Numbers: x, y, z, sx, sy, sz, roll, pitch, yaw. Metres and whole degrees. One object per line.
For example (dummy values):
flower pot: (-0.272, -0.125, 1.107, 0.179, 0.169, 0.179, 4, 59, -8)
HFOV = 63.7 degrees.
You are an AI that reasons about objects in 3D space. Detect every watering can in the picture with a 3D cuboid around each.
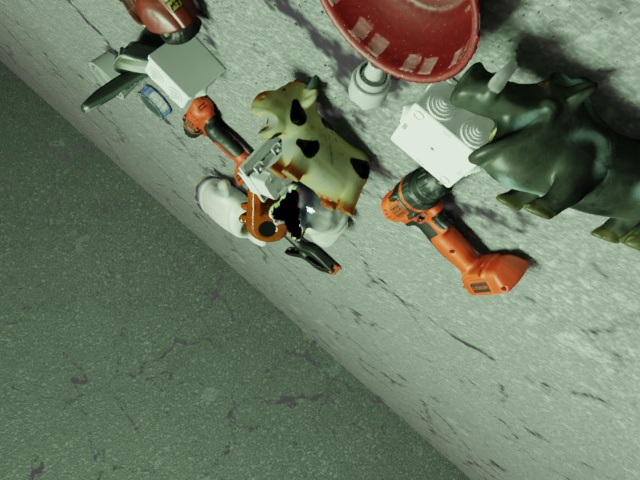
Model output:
watering can: (-0.239, -0.098, 1.334, 0.227, 0.105, 0.341, 35, 165, 28)

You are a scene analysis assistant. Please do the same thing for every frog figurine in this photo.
frog figurine: (0.003, -0.048, 0.947, 0.159, 0.123, 0.138, 8, -179, -42)
